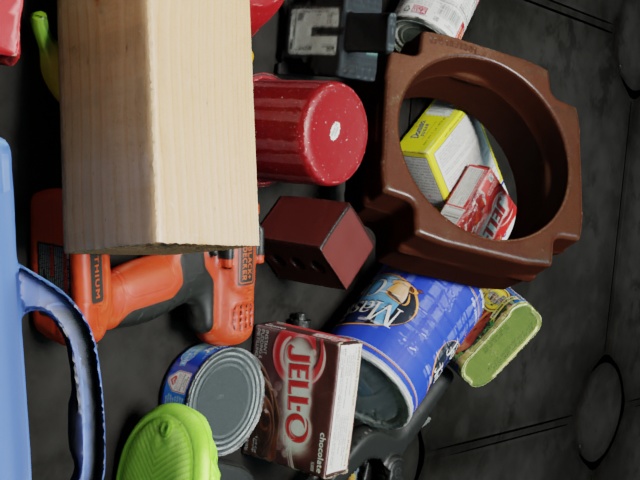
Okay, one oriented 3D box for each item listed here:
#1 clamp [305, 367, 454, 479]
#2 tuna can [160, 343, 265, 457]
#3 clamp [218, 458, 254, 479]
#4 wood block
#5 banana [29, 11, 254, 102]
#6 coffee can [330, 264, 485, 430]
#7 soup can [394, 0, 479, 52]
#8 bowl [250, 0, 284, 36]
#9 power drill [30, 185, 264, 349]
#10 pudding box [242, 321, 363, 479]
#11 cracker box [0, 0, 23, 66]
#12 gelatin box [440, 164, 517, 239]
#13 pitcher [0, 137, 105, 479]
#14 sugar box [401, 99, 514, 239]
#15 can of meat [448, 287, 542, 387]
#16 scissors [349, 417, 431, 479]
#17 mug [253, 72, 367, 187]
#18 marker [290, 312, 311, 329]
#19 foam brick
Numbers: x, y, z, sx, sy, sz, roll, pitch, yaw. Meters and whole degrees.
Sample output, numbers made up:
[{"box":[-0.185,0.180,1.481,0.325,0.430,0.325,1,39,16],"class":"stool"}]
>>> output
[{"box":[0.062,0.202,0.996,0.209,0.036,0.164,4,92,-50],"class":"clamp"},{"box":[-0.084,0.124,0.837,0.085,0.034,0.086,-11,105,-49],"class":"tuna can"},{"box":[-0.066,0.232,0.872,0.120,0.039,0.171,-40,125,-41],"class":"clamp"},{"box":[-0.102,-0.096,0.666,0.090,0.090,0.206,1,85,-50],"class":"wood block"},{"box":[-0.120,-0.111,0.743,0.197,0.037,0.070,-3,120,-52],"class":"banana"},{"box":[0.071,0.085,0.963,0.140,0.103,0.103,-49,130,-33],"class":"coffee can"},{"box":[0.111,-0.221,0.987,0.068,0.069,0.102,46,62,-44],"class":"soup can"},{"box":[-0.065,-0.218,0.786,0.161,0.055,0.162,-10,104,-49],"class":"bowl"},{"box":[-0.114,-0.005,0.761,0.187,0.057,0.184,-8,100,-49],"class":"power drill"},{"box":[-0.015,0.130,0.876,0.039,0.090,0.113,-1,97,-51],"class":"pudding box"},{"box":[-0.220,-0.208,0.535,0.164,0.072,0.214,8,91,-16],"class":"cracker box"},{"box":[0.149,-0.017,1.028,0.089,0.030,0.073,-57,135,-16],"class":"gelatin box"},{"box":[-0.215,0.061,0.594,0.149,0.145,0.243,-8,99,-65],"class":"pitcher"},{"box":[0.140,-0.051,1.069,0.093,0.048,0.176,-50,134,-29],"class":"sugar box"},{"box":[0.154,0.083,1.047,0.102,0.084,0.057,-48,132,3],"class":"can of meat"},{"box":[0.043,0.188,1.015,0.201,0.016,0.096,-36,123,-41],"class":"scissors"},{"box":[-0.009,-0.086,0.854,0.117,0.082,0.093,-3,98,-50],"class":"mug"},{"box":[-0.021,0.123,0.924,0.020,0.020,0.121,-1,97,-50],"class":"marker"},{"box":[-0.006,0.001,0.877,0.051,0.078,0.053,-56,132,-27],"class":"foam brick"}]
